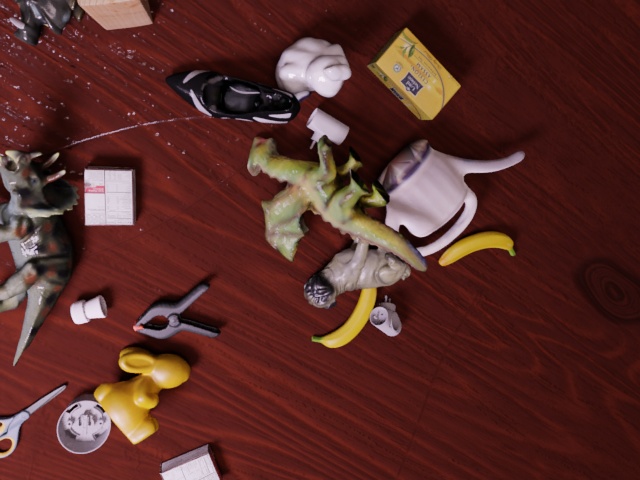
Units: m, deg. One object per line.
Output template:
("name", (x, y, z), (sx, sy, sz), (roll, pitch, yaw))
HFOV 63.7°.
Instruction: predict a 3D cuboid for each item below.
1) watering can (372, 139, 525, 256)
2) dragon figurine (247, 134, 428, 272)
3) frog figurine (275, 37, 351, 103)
("watering can", (0.259, -0.124, 1.097), (0.348, 0.105, 0.222), (-46, 105, -1))
("dragon figurine", (0.003, -0.051, 1.017), (0.240, 0.123, 0.411), (-35, 88, 19))
("frog figurine", (-0.013, -0.324, 0.971), (0.138, 0.161, 0.121), (-21, 104, -8))
